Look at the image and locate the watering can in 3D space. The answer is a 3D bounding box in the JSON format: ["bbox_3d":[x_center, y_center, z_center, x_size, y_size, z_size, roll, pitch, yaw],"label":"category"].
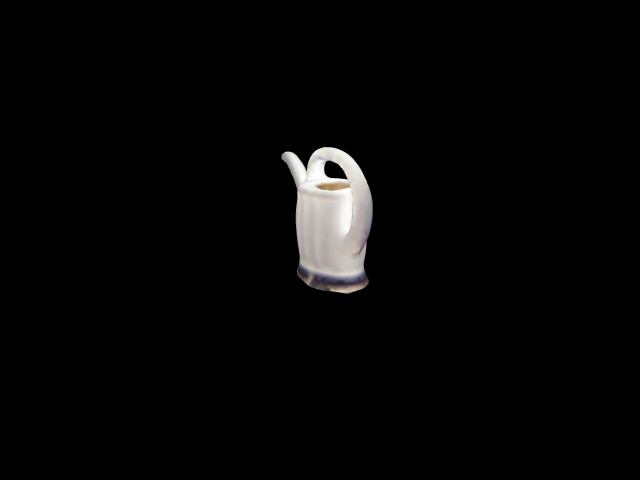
[{"bbox_3d":[0.003,-0.043,0.850,0.104,0.222,0.350,-4,13,-20],"label":"watering can"}]
